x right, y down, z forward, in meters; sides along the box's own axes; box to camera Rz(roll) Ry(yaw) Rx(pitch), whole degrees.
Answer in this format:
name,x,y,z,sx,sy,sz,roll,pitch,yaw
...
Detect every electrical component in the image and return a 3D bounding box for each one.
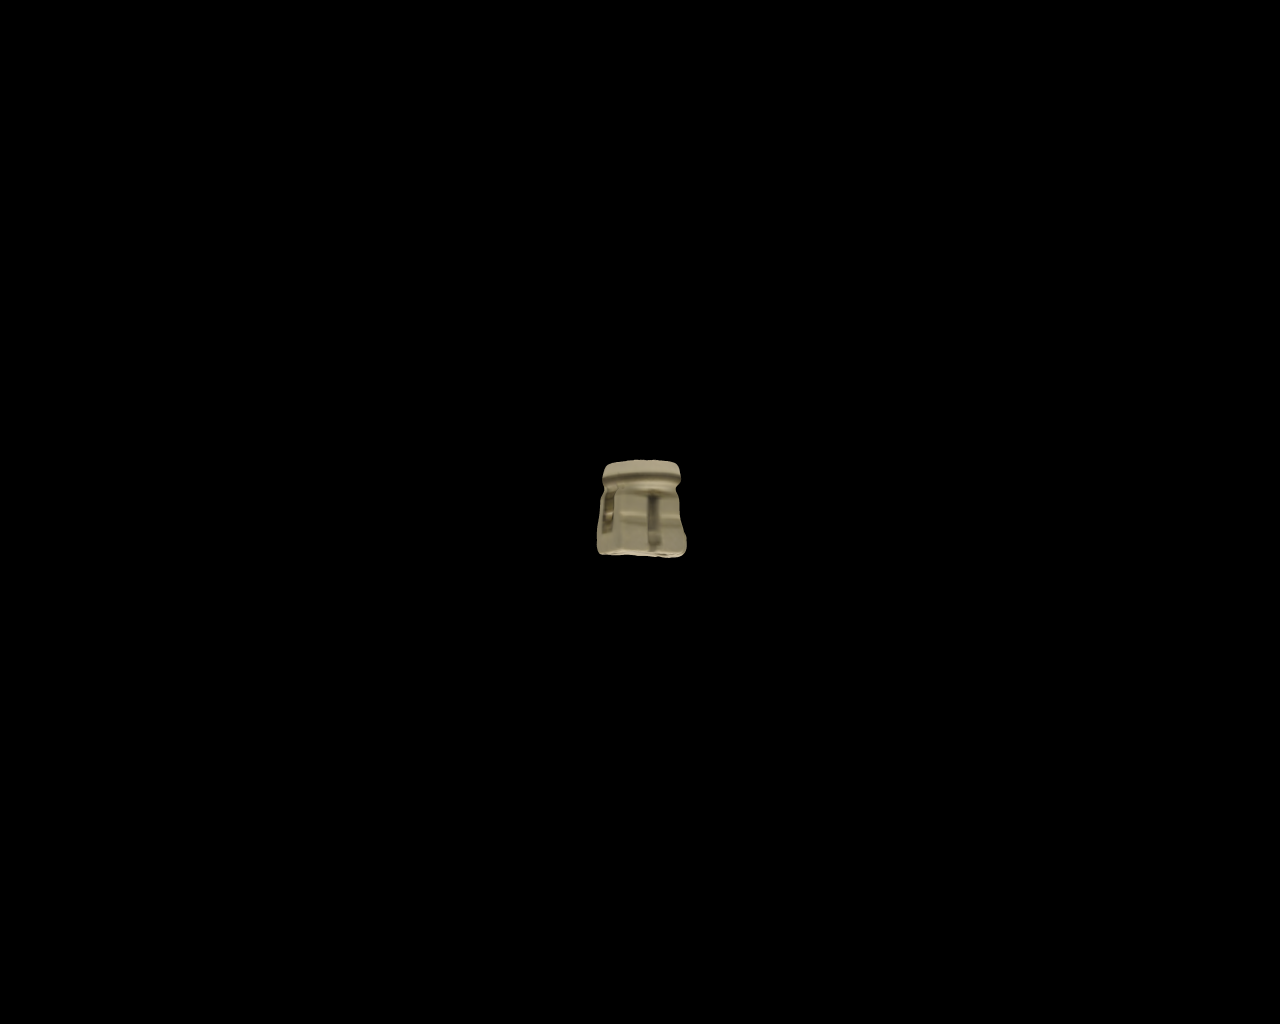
name,x,y,z,sx,sy,sz,roll,pitch,yaw
electrical component,0.001,-0.003,0.650,0.066,0.055,0.048,4,-7,-29
